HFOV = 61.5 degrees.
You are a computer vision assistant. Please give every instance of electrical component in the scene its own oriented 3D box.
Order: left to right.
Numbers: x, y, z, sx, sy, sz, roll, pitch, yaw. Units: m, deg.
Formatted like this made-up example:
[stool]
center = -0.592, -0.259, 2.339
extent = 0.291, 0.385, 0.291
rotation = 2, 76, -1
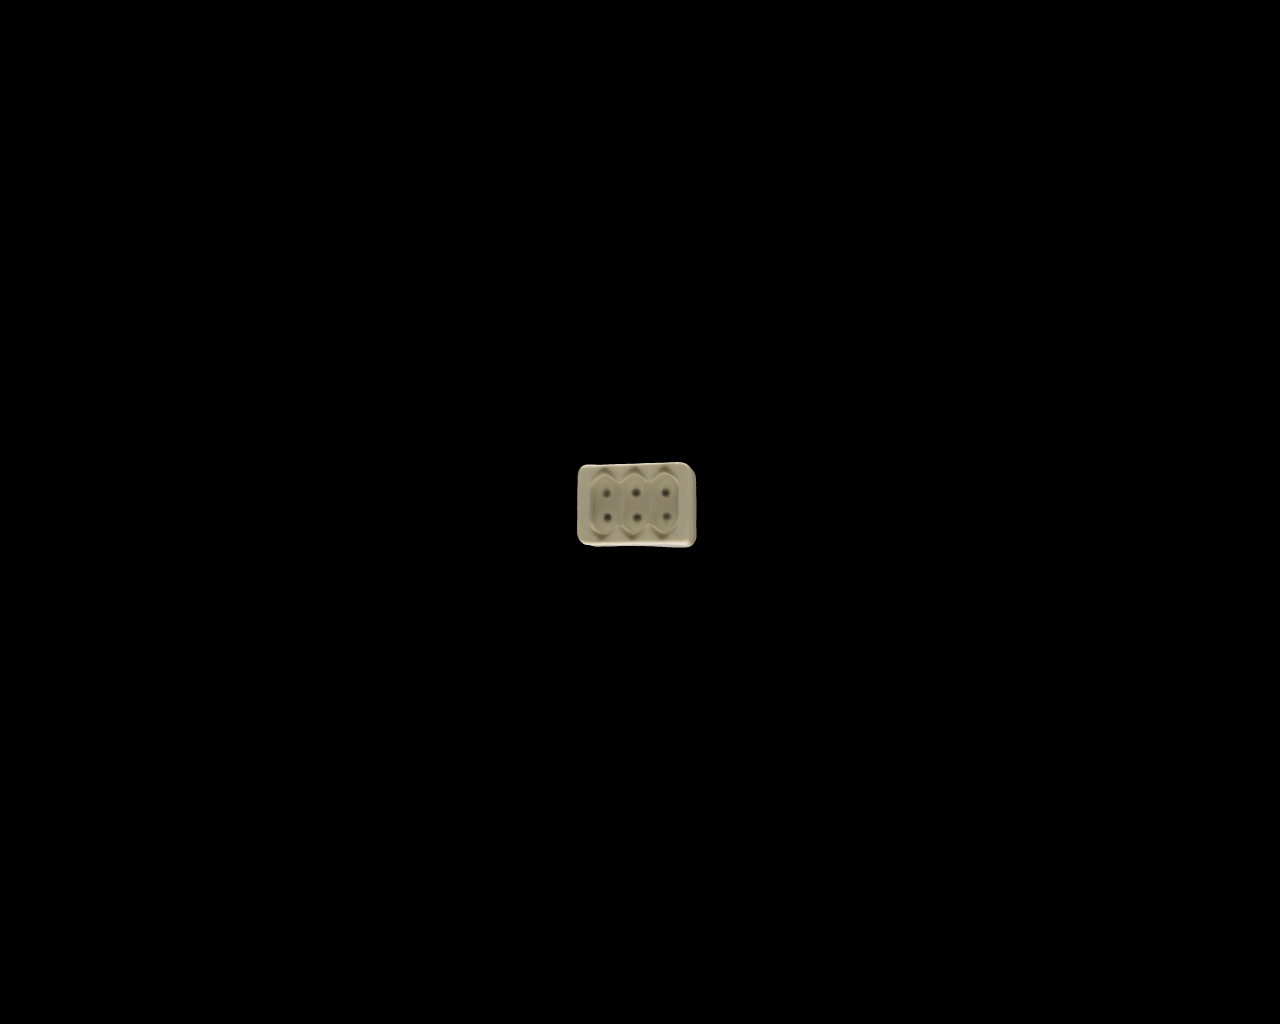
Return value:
[electrical component]
center = 0.001, -0.003, 0.650
extent = 0.066, 0.047, 0.076
rotation = 0, -3, 7
